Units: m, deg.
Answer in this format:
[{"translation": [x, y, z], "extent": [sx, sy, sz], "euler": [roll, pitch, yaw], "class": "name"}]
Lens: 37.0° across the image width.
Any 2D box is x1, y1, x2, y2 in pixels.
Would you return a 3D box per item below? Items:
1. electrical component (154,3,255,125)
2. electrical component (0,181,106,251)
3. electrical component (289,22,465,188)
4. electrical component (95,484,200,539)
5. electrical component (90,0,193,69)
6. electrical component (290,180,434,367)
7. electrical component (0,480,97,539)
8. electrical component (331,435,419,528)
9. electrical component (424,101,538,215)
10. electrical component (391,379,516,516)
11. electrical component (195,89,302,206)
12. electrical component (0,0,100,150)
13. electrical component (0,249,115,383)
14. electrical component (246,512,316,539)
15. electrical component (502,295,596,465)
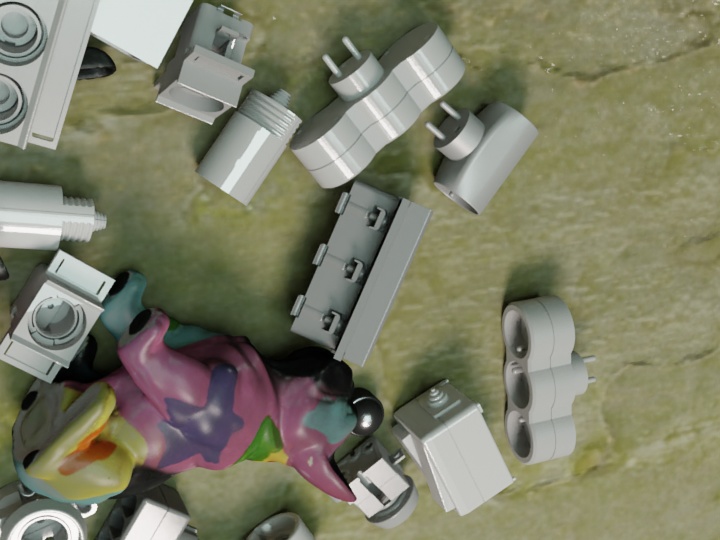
[{"translation": [-0.101, -0.137, 0.710], "extent": [0.042, 0.081, 0.063], "euler": [21, 72, -25], "class": "electrical component"}, {"translation": [-0.208, -0.035, 0.706], "extent": [0.081, 0.043, 0.043], "euler": [4, 102, -23], "class": "electrical component"}, {"translation": [0.003, -0.130, 0.761], "extent": [0.138, 0.052, 0.073], "euler": [-43, 114, -7], "class": "electrical component"}, {"translation": [-0.145, 0.199, 0.789], "extent": [0.077, 0.047, 0.065], "euler": [30, 91, -25], "class": "electrical component"}, {"translation": [-0.136, -0.236, 0.674], "extent": [0.105, 0.060, 0.186], "euler": [27, 92, -25], "class": "electrical component"}, {"translation": [0.000, 0.000, 0.783], "extent": [0.063, 0.079, 0.121], "euler": [24, 95, 4], "class": "electrical component"}, {"translation": [-0.222, 0.178, 0.748], "extent": [0.078, 0.057, 0.058], "euler": [-22, 110, -15], "class": "electrical component"}, {"translation": [0.014, 0.170, 0.845], "extent": [0.066, 0.048, 0.055], "euler": [-39, 112, 4], "class": "electrical component"}, {"translation": [0.082, -0.094, 0.806], "extent": [0.079, 0.044, 0.077], "euler": [37, 88, -25], "class": "electrical component"}, {"translation": [0.068, 0.137, 0.850], "extent": [0.061, 0.062, 0.096], "euler": [-32, 113, -11], "class": "electrical component"}, {"translation": [-0.074, -0.090, 0.746], "extent": [0.043, 0.043, 0.081], "euler": [34, 89, -25], "class": "electrical component"}, {"translation": [-0.195, -0.139, 0.609], "extent": [0.079, 0.063, 0.121], "euler": [15, 109, -22], "class": "electrical component"}, {"translation": [-0.204, 0.027, 0.713], "extent": [0.042, 0.064, 0.081], "euler": [33, 90, -27], "class": "electrical component"}, {"translation": [-0.057, 0.220, 0.827], "extent": [0.055, 0.055, 0.047], "euler": [-32, 109, -11], "class": "electrical component"}, {"translation": [0.162, 0.087, 0.880], "extent": [0.074, 0.052, 0.138], "euler": [-9, 107, -19], "class": "electrical component"}]
